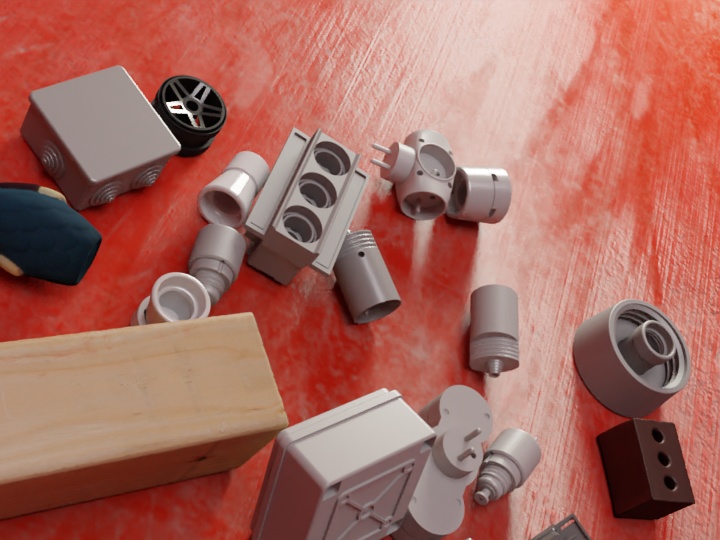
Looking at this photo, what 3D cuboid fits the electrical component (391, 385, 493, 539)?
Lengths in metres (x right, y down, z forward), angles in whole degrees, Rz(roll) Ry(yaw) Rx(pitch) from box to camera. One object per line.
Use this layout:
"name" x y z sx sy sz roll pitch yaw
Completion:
"electrical component" 0.071 0.146 0.842 0.052 0.073 0.138 35 48 -9

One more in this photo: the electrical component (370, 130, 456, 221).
"electrical component" 0.045 -0.096 1.005 0.079 0.044 0.077 20 52 -20

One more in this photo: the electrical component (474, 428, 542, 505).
"electrical component" 0.118 0.164 0.883 0.040 0.040 0.078 47 47 2

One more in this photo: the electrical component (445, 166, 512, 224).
"electrical component" 0.110 -0.072 1.025 0.047 0.055 0.055 2 60 -28

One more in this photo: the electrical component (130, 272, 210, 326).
"electrical component" -0.141 0.034 0.792 0.045 0.055 0.045 17 53 -23

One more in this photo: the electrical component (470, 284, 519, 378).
"electrical component" 0.119 0.058 0.952 0.043 0.043 0.081 20 52 -21

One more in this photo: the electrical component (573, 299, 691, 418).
"electrical component" 0.264 0.079 1.020 0.108 0.060 0.108 17 53 -23

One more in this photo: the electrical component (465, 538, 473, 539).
"electrical component" 0.068 0.250 0.789 0.077 0.047 0.065 -34 83 -42

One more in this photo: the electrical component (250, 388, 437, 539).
"electrical component" -0.012 0.151 0.757 0.109 0.108 0.056 -18 48 -39

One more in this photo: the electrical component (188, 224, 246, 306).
"electrical component" -0.115 0.000 0.841 0.040 0.040 0.078 25 50 -17

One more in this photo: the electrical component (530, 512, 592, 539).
"electrical component" 0.169 0.261 0.828 0.079 0.063 0.121 -34 80 -1

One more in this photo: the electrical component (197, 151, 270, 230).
"electrical component" -0.102 -0.069 0.896 0.044 0.044 0.065 36 43 -8

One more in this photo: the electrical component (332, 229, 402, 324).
"electrical component" 0.000 0.000 0.913 0.043 0.043 0.081 -8 66 -36

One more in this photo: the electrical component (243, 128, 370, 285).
"electrical component" -0.048 -0.052 0.903 0.079 0.063 0.121 31 49 -12

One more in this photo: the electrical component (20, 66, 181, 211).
"electrical component" -0.205 -0.103 0.845 0.100 0.048 0.099 -30 79 -42
